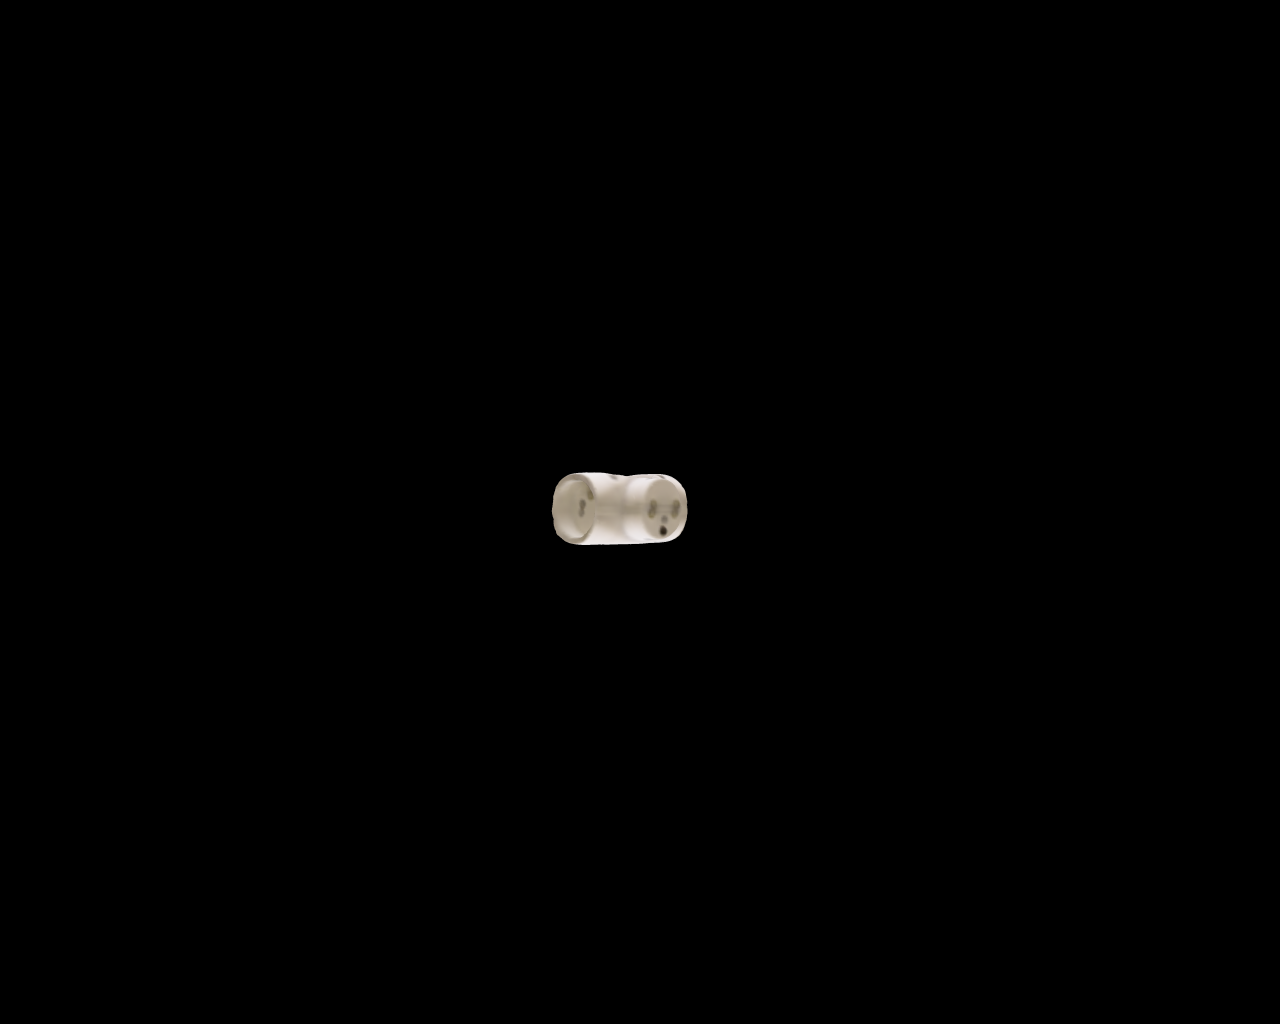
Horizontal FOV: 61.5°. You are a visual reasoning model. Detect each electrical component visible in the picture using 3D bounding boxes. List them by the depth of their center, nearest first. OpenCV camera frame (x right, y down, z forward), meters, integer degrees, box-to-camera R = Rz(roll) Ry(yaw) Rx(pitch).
[{"bbox_3d":[0.001,-0.003,0.650,0.077,0.044,0.079,0,0,-44],"label":"electrical component"}]
